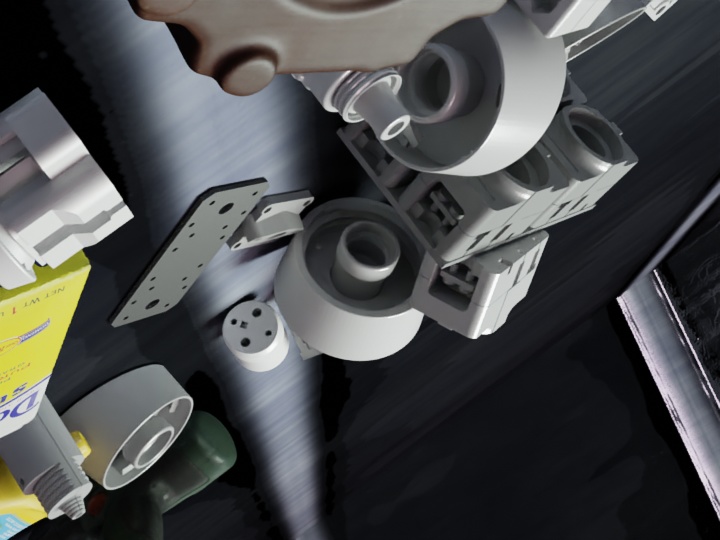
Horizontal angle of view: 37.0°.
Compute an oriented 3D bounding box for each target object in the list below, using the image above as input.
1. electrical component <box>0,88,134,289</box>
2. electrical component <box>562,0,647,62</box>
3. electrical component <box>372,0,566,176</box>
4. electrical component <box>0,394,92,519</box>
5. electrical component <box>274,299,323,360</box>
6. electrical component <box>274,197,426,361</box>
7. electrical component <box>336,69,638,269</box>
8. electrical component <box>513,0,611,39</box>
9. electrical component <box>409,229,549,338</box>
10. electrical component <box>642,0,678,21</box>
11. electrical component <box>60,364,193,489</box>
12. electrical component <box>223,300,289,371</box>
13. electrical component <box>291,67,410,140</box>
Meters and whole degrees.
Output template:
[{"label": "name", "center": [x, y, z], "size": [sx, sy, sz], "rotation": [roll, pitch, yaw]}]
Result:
[{"label": "electrical component", "center": [-0.131, -0.029, 0.424], "size": [0.057, 0.058, 0.078], "rotation": [-37, 166, -9]}, {"label": "electrical component", "center": [0.109, -0.139, 0.616], "size": [0.099, 0.064, 0.099], "rotation": [-27, 166, -7]}, {"label": "electrical component", "center": [0.052, -0.098, 0.561], "size": [0.064, 0.099, 0.099], "rotation": [-10, 150, -49]}, {"label": "electrical component", "center": [-0.201, 0.124, 0.691], "size": [0.043, 0.081, 0.043], "rotation": [-34, 165, -10]}, {"label": "electrical component", "center": [0.019, 0.004, 0.838], "size": [0.150, 0.061, 0.089], "rotation": [-27, -179, -32]}, {"label": "electrical component", "center": [0.000, 0.000, 0.730], "size": [0.108, 0.108, 0.060], "rotation": [-28, 157, -31]}, {"label": "electrical component", "center": [0.090, -0.080, 0.681], "size": [0.186, 0.105, 0.060], "rotation": [-20, 158, -48]}, {"label": "electrical component", "center": [0.109, -0.162, 0.547], "size": [0.077, 0.065, 0.047], "rotation": [-24, 161, -42]}, {"label": "electrical component", "center": [0.076, 0.003, 0.690], "size": [0.089, 0.050, 0.055], "rotation": [-32, 144, -54]}, {"label": "electrical component", "center": [0.170, -0.186, 0.636], "size": [0.066, 0.055, 0.048], "rotation": [-42, 164, 20]}, {"label": "electrical component", "center": [-0.176, 0.113, 0.801], "size": [0.099, 0.064, 0.099], "rotation": [-46, 164, -17]}, {"label": "electrical component", "center": [-0.079, 0.050, 0.817], "size": [0.045, 0.045, 0.055], "rotation": [-35, 165, -8]}, {"label": "electrical component", "center": [-0.001, -0.091, 0.521], "size": [0.048, 0.062, 0.048], "rotation": [-34, 165, -10]}]
